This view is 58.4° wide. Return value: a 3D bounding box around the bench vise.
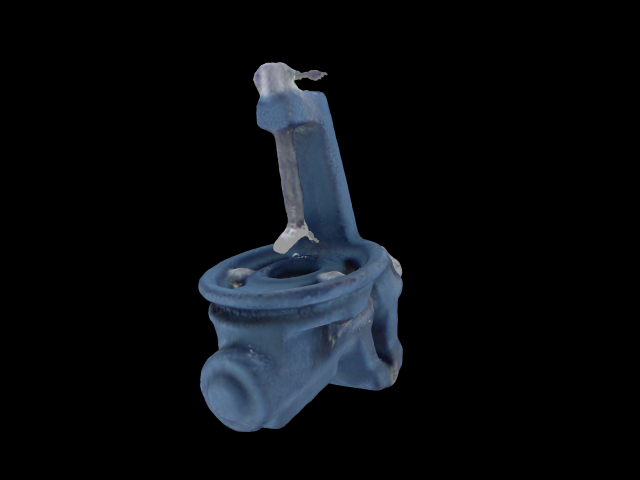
[{"bbox_3d":[-0.008,0.001,0.403,0.121,0.220,0.208,0,0,14],"label":"bench vise"}]
